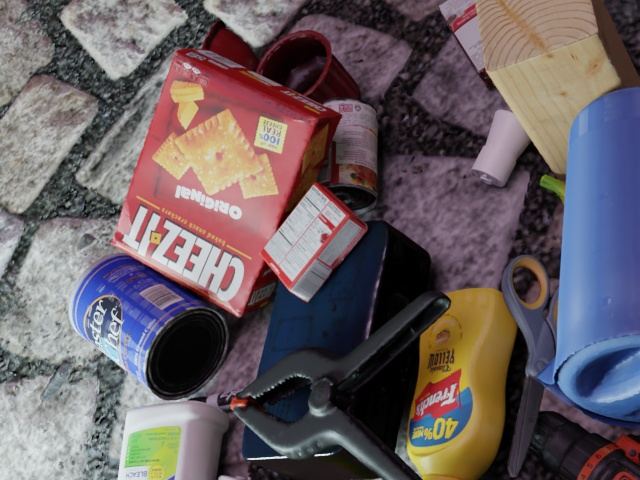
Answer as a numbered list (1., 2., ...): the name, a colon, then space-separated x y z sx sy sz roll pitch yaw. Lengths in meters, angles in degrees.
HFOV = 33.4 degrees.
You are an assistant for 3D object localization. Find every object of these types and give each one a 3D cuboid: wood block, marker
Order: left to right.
1. marker: -0.080 0.155 1.039 0.121 0.020 0.020 -14 57 26
2. wood block: 0.212 -0.132 0.893 0.090 0.205 0.091 -17 56 24

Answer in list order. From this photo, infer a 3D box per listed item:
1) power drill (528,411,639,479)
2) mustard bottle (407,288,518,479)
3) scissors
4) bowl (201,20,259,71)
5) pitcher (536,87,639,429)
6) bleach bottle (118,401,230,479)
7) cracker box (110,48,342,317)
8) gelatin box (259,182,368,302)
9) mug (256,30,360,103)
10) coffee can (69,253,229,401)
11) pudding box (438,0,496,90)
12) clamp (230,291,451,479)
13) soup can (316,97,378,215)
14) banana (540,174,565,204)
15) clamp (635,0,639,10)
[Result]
1. power drill: 0.266 0.133 0.807 0.187 0.057 0.185 -53 47 -1
2. mustard bottle: 0.114 0.140 0.892 0.096 0.058 0.191 -20 52 52
3. scissors: 0.163 0.087 0.856 0.096 0.016 0.201 38 55 4
4. bowl: -0.102 -0.155 1.168 0.055 0.162 0.162 14 69 3
5. pitcher: 0.249 0.004 0.782 0.149 0.145 0.242 11 55 -3
6. bleach bottle: -0.146 0.280 0.985 0.103 0.068 0.251 -12 61 29
7. cracker box: -0.095 -0.057 1.038 0.164 0.072 0.214 28 109 17
8. gelatin box: -0.006 0.001 0.968 0.089 0.030 0.073 -51 37 6
9. mug: -0.020 -0.156 1.136 0.117 0.081 0.093 -30 52 15
10. coffee can: -0.175 0.086 1.085 0.140 0.102 0.103 29 82 40
11. pudding box: 0.180 -0.218 1.073 0.090 0.039 0.113 -33 53 13
12. clamp: 0.017 0.120 0.863 0.210 0.036 0.164 -3 63 40
13. soup can: 0.025 -0.083 1.072 0.069 0.068 0.102 -12 62 27
14. banana: 0.229 0.025 0.885 0.069 0.037 0.198 -2 49 0
15. clamp: 0.341 -0.174 0.943 0.120 0.039 0.171 -7 61 30
